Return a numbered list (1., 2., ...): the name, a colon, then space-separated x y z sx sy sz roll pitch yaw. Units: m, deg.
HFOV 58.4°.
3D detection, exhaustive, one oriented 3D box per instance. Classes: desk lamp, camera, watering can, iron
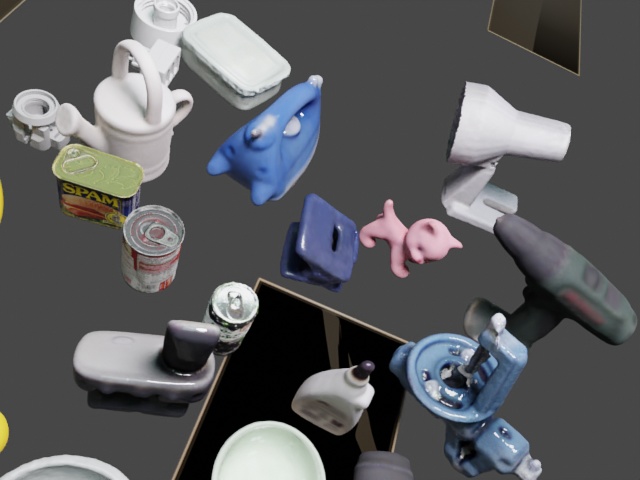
1. desk lamp: 0.270 -0.127 0.895 0.203 0.213 0.118 22 54 -7
2. camera: 0.085 0.307 0.621 0.143 0.100 0.137 16 55 -11
3. watering can: -0.243 -0.164 0.734 0.101 0.194 0.173 35 54 3
4. iron: -0.051 -0.175 0.848 0.118 0.141 0.259 34 54 2

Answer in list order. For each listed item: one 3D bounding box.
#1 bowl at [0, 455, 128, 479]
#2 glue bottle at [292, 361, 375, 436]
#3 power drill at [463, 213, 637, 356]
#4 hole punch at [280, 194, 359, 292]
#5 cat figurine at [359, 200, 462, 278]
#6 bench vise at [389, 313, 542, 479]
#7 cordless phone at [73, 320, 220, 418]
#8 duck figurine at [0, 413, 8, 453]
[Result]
1. bowl: -0.241 0.290 0.522 0.168 0.074 0.167 10 56 -15
2. glue bottle: 0.025 0.170 0.639 0.078 0.173 0.037 31 54 0
3. power drill: 0.288 0.080 0.775 0.229 0.208 0.076 30 54 0
4. hole punch: 0.007 0.003 0.789 0.101 0.091 0.108 16 55 -11
5. cat figurine: 0.134 -0.007 0.827 0.127 0.117 0.067 42 54 8
6. bench vise: 0.198 0.176 0.672 0.207 0.219 0.122 37 54 4
7. cordless phone: -0.176 0.112 0.591 0.148 0.185 0.094 7 57 -16
8. duck figurine: -0.355 0.187 0.537 0.105 0.086 0.077 -17 66 -29
